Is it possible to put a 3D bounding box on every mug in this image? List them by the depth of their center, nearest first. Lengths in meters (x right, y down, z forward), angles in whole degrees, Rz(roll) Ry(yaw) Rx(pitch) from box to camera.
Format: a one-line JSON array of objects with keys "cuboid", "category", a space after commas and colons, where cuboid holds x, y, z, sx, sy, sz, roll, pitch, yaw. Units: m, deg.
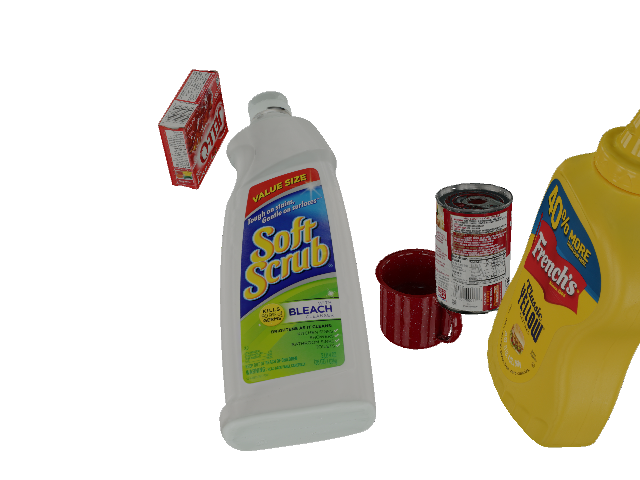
[{"cuboid": [0.116, 0.073, 1.198, 0.093, 0.081, 0.117, -26, 41, -31], "category": "mug"}]

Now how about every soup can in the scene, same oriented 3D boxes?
[{"cuboid": [0.138, 0.008, 0.959, 0.068, 0.102, 0.068, -2, 23, 1], "category": "soup can"}]

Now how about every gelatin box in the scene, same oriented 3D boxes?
[{"cuboid": [-0.116, -0.104, 0.991, 0.030, 0.073, 0.089, 9, 46, 14], "category": "gelatin box"}]

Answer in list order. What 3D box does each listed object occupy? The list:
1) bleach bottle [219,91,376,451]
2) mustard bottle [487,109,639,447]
[{"cuboid": [-0.029, 0.009, 0.726, 0.102, 0.251, 0.068, -9, -28, -1], "category": "bleach bottle"}, {"cuboid": [0.141, 0.014, 0.552, 0.058, 0.192, 0.096, 2, 41, -13], "category": "mustard bottle"}]
